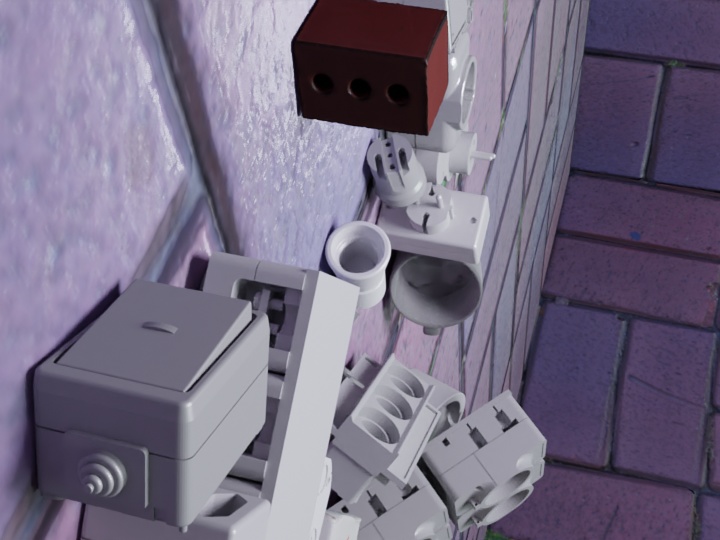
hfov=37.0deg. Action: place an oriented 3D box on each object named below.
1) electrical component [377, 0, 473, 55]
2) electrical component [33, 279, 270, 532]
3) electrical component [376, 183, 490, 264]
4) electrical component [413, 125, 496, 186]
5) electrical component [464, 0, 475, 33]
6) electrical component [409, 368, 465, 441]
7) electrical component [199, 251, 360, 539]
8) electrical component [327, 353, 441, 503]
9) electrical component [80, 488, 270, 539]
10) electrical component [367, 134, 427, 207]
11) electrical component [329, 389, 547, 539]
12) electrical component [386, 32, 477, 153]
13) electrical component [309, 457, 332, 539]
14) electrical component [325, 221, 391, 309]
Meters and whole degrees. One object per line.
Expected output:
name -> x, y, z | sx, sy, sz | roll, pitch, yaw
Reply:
electrical component -> 0.036, -0.198, 0.712 | 0.061, 0.061, 0.096 | -63, 151, -51
electrical component -> -0.079, 0.049, 0.405 | 0.096, 0.062, 0.061 | -53, 150, -63
electrical component -> 0.057, -0.045, 0.856 | 0.075, 0.083, 0.047 | 65, 37, -68
electrical component -> 0.079, -0.102, 0.927 | 0.138, 0.074, 0.052 | -35, 134, -71
electrical component -> 0.052, -0.196, 0.779 | 0.045, 0.055, 0.045 | 11, 90, -77
electrical component -> 0.037, 0.137, 0.946 | 0.108, 0.060, 0.108 | -44, 154, -28
electrical component -> -0.053, 0.072, 0.531 | 0.089, 0.062, 0.150 | 26, 75, -76
electrical component -> 0.009, 0.120, 0.817 | 0.063, 0.079, 0.121 | -53, 178, 23
electrical component -> -0.081, 0.132, 0.454 | 0.047, 0.066, 0.076 | -9, 109, -76
electrical component -> 0.027, -0.075, 0.805 | 0.046, 0.040, 0.040 | 63, 39, -61
electrical component -> 0.066, 0.191, 0.894 | 0.186, 0.060, 0.105 | -32, 153, -9
electrical component -> 0.055, -0.140, 0.825 | 0.095, 0.059, 0.053 | 88, 18, -44
electrical component -> -0.051, 0.134, 0.615 | 0.080, 0.051, 0.080 | 11, 90, -77
electrical component -> 0.000, 0.000, 0.750 | 0.065, 0.044, 0.044 | 84, 20, -64
